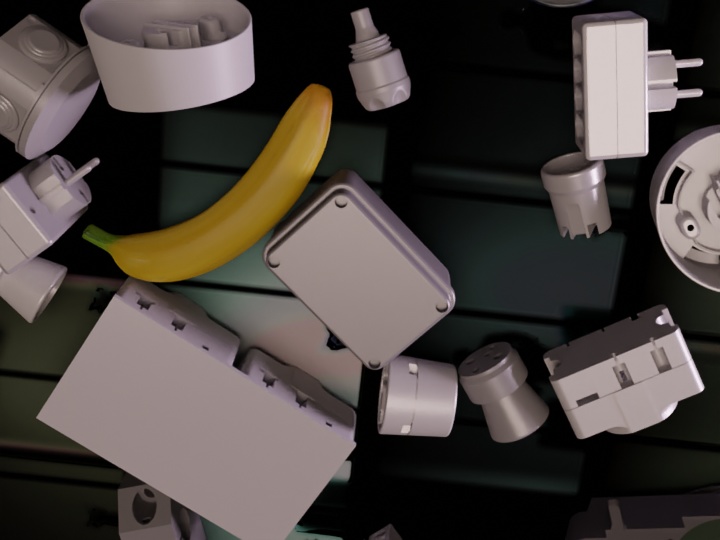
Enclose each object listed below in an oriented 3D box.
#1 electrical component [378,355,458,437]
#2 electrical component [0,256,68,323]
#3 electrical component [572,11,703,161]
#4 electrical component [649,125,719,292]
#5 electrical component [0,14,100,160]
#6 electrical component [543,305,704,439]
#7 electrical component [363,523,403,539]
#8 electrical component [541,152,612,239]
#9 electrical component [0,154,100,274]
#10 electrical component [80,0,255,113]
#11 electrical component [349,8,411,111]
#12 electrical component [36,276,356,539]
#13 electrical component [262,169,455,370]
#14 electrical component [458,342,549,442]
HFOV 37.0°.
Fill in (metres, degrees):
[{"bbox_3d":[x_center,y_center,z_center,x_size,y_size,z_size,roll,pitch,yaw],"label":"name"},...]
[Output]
[{"bbox_3d":[0.039,0.087,0.736,0.047,0.055,0.055,7,109,-4],"label":"electrical component"},{"bbox_3d":[-0.232,0.003,0.723,0.055,0.045,0.045,33,107,-8],"label":"electrical component"},{"bbox_3d":[0.173,-0.116,0.663,0.076,0.047,0.083,-4,109,4],"label":"electrical component"},{"bbox_3d":[0.234,-0.041,0.678,0.099,0.064,0.099,1,109,2],"label":"electrical component"},{"bbox_3d":[-0.199,-0.113,0.664,0.051,0.080,0.080,34,107,-4],"label":"electrical component"},{"bbox_3d":[0.178,0.072,0.726,0.089,0.050,0.055,-24,106,11],"label":"electrical component"},{"bbox_3d":[0.019,0.226,0.790,0.066,0.048,0.055,-34,97,12],"label":"electrical component"},{"bbox_3d":[0.141,-0.048,0.693,0.040,0.040,0.046,-15,113,7],"label":"electrical component"},{"bbox_3d":[-0.198,-0.047,0.684,0.076,0.083,0.047,-33,105,13],"label":"electrical component"},{"bbox_3d":[-0.112,-0.133,0.645,0.099,0.099,0.064,-5,115,4],"label":"electrical component"},{"bbox_3d":[0.009,-0.132,0.672,0.035,0.035,0.061,-16,105,8],"label":"electrical component"},{"bbox_3d":[-0.108,0.098,0.742,0.186,0.060,0.105,33,107,-9],"label":"electrical component"},{"bbox_3d":[0.000,0.000,0.705,0.078,0.057,0.113,-41,103,14],"label":"electrical component"},{"bbox_3d":[0.098,0.083,0.737,0.045,0.045,0.055,-27,105,11],"label":"electrical component"}]
